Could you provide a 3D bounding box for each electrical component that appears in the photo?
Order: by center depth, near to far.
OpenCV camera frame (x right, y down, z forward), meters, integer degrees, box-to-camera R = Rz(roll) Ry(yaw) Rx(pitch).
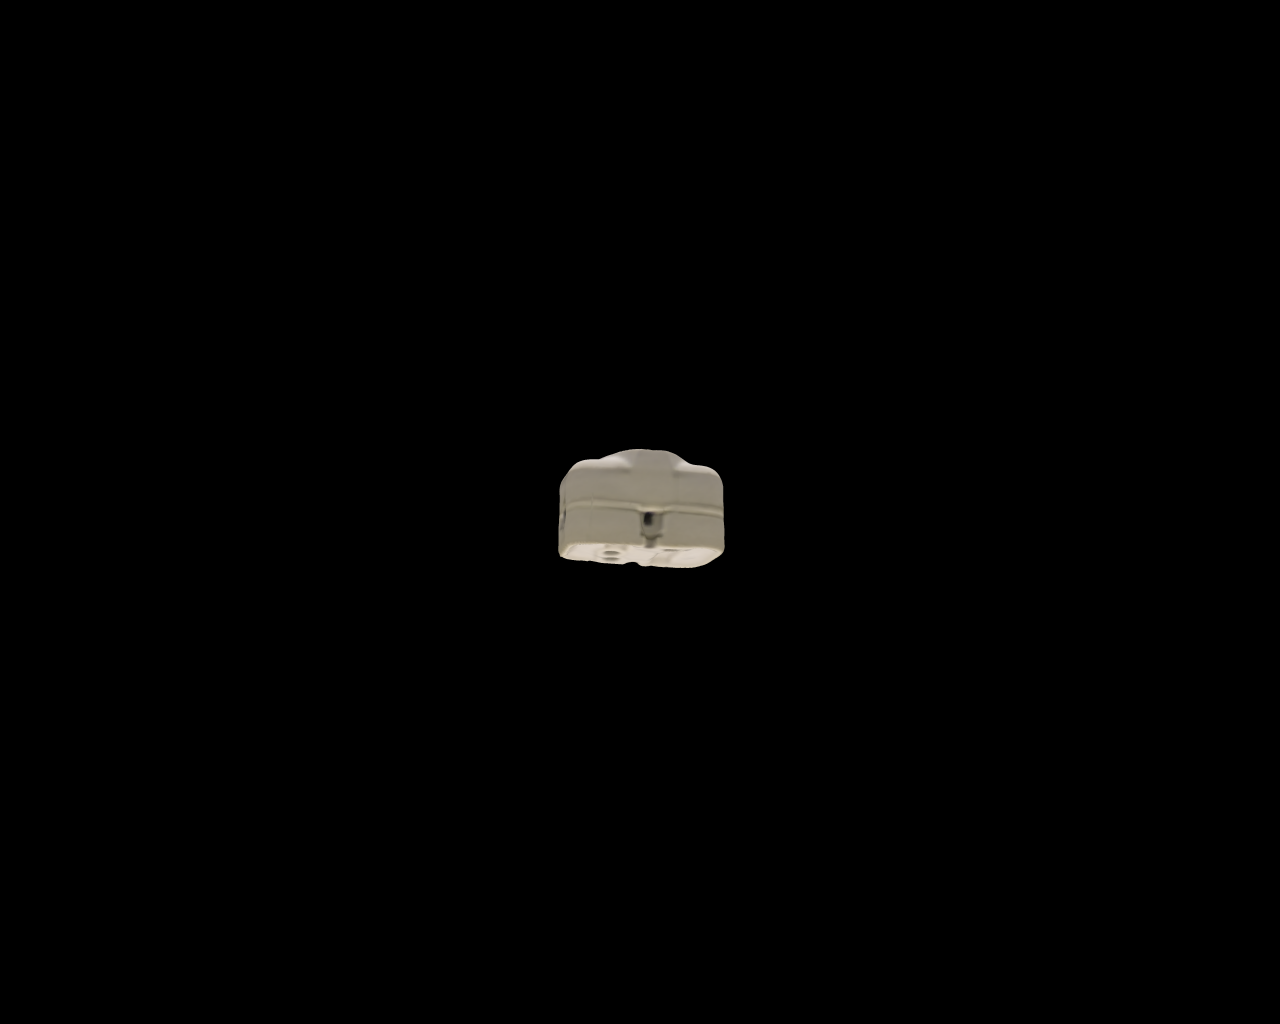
[{"bbox_3d":[0.001,-0.003,0.650,0.095,0.059,0.053,4,-15,-14],"label":"electrical component"}]
